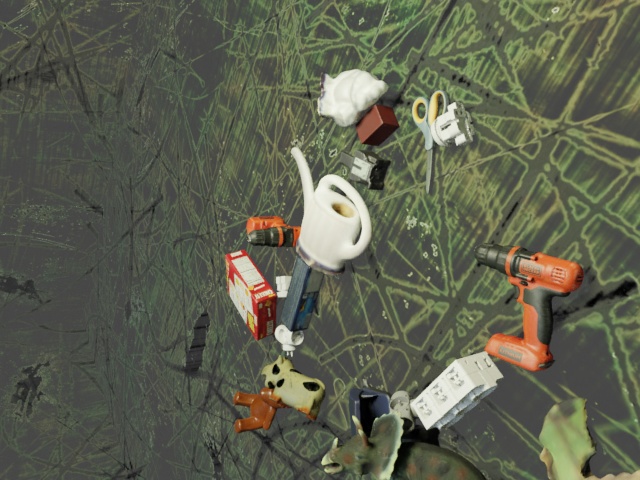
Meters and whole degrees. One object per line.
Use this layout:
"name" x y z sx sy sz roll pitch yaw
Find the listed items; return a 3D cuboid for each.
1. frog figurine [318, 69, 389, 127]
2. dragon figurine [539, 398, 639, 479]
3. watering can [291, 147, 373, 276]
"frog figurine" 0.084 -0.318 1.132 0.159 0.140 0.120 -2 -38 30
"dragon figurine" 0.406 0.344 0.731 0.122 0.403 0.248 11 36 -35
"watering can" 0.004 -0.062 1.232 0.104 0.220 0.353 -2 35 -38
